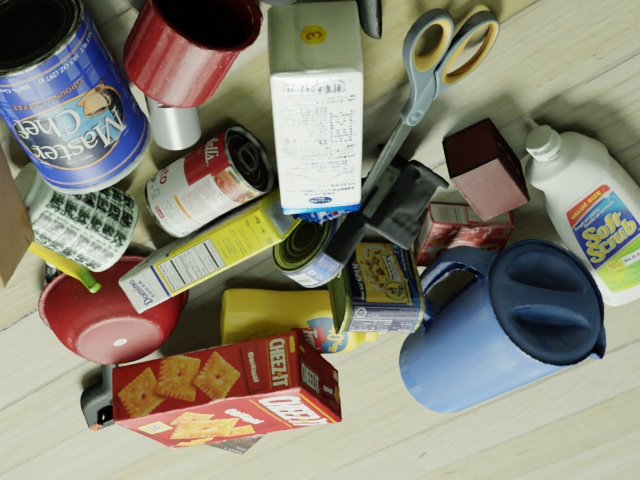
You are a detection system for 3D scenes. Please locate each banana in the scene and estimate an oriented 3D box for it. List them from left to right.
[{"bbox_3d":[-0.291,-0.016,1.009,0.197,0.070,0.037,33,90,-29],"label":"banana"}]

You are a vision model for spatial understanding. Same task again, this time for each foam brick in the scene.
[{"bbox_3d":[0.158,-0.065,1.011,0.051,0.053,0.078,-24,138,21],"label":"foam brick"}]

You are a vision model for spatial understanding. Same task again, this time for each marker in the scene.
[{"bbox_3d":[-0.282,0.049,1.124,0.020,0.020,0.121,5,140,-13],"label":"marker"}]

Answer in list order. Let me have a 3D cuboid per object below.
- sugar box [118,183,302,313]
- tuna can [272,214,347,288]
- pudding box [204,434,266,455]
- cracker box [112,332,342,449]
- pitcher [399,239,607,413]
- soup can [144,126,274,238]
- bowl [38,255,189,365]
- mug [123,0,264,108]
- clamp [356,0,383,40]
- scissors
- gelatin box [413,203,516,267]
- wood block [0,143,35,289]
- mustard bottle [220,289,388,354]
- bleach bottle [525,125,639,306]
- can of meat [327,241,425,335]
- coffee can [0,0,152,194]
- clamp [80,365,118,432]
[{"bbox_3d":[-0.102,0.006,1.033,0.176,0.093,0.048,-29,98,25],"label":"sugar box"},{"bbox_3d":[-0.007,0.001,1.047,0.086,0.086,0.033,-33,133,30],"label":"tuna can"},{"bbox_3d":[-0.122,0.224,1.346,0.113,0.039,0.090,20,134,-29],"label":"pudding box"},{"bbox_3d":[-0.099,0.174,1.186,0.214,0.072,0.164,-11,156,14],"label":"cracker box"},{"bbox_3d":[0.172,0.098,1.137,0.144,0.149,0.243,-9,161,-27],"label":"pitcher"},{"bbox_3d":[-0.102,-0.052,0.983,0.102,0.068,0.068,-28,136,26],"label":"soup can"},{"bbox_3d":[-0.215,0.086,1.133,0.162,0.055,0.162,-10,144,-7],"label":"bowl"},{"bbox_3d":[-0.096,-0.161,0.844,0.117,0.093,0.082,-23,162,-40],"label":"mug"},{"bbox_3d":[0.035,-0.238,0.794,0.209,0.036,0.165,28,137,-30],"label":"clamp"},{"bbox_3d":[0.072,-0.121,0.913,0.096,0.016,0.202,20,120,-46],"label":"scissors"},{"bbox_3d":[0.148,-0.002,1.105,0.089,0.030,0.073,3,141,-11],"label":"gelatin box"},{"bbox_3d":[-0.317,-0.064,0.864,0.090,0.090,0.206,-9,119,8],"label":"wood block"},{"bbox_3d":[-0.013,0.092,1.180,0.191,0.058,0.096,1,143,-8],"label":"mustard bottle"},{"bbox_3d":[0.270,-0.029,1.064,0.103,0.068,0.250,-29,134,25],"label":"bleach bottle"},{"bbox_3d":[0.056,0.048,1.101,0.083,0.102,0.057,2,140,-13],"label":"can of meat"},{"bbox_3d":[-0.209,-0.120,0.858,0.103,0.103,0.140,-13,141,9],"label":"coffee can"},{"bbox_3d":[-0.242,0.176,1.272,0.120,0.039,0.172,28,127,-35],"label":"clamp"}]
